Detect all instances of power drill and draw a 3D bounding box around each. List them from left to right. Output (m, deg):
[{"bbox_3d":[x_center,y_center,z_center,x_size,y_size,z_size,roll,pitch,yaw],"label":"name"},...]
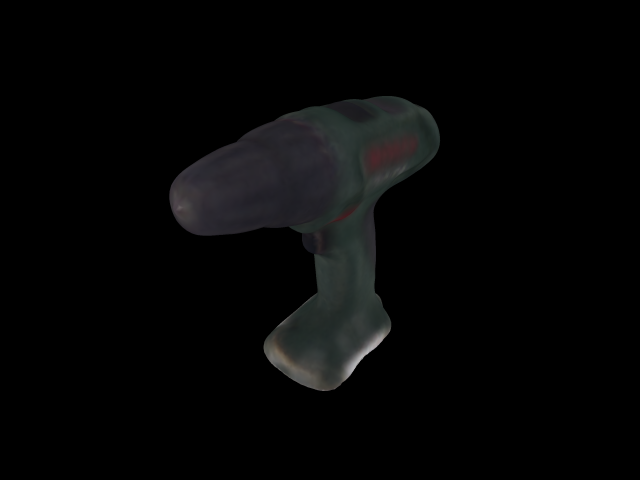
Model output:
[{"bbox_3d":[0.004,0.001,0.400,0.075,0.208,0.230,25,45,28],"label":"power drill"}]
